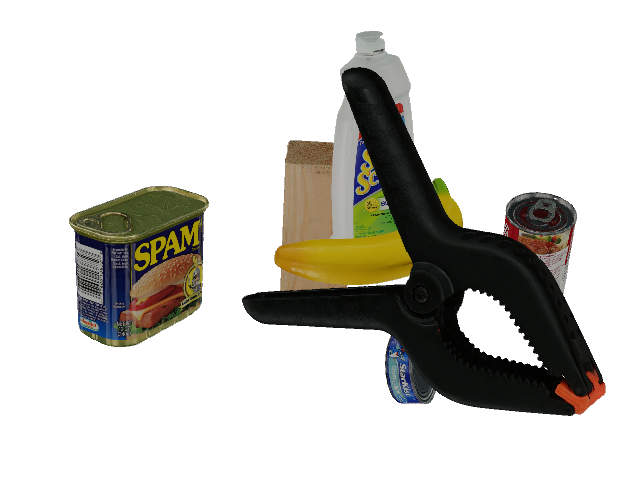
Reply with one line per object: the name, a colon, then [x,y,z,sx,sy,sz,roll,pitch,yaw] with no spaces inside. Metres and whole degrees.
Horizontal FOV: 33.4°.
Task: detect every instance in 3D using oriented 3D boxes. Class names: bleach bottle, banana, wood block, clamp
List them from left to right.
wood block: [-0.004,-0.018,1.392,0.090,0.206,0.091,4,25,0]
bleach bottle: [0.053,-0.104,1.184,0.102,0.251,0.068,-10,24,-12]
banana: [0.054,0.003,0.853,0.197,0.037,0.070,-22,44,-40]
clamp: [0.060,0.015,0.566,0.210,0.165,0.036,29,25,25]

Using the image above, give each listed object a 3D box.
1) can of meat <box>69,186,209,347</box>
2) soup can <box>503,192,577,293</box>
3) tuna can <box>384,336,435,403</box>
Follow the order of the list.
can of meat: [-0.125,0.017,0.749,0.058,0.084,0.101,17,26,29]
soup can: [0.213,0.013,1.056,0.068,0.102,0.068,-1,37,0]
tuna can: [0.105,0.144,1.224,0.034,0.086,0.086,-5,-2,26]
